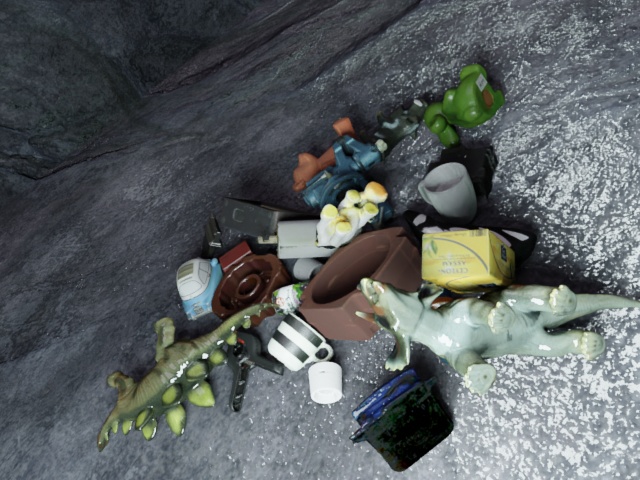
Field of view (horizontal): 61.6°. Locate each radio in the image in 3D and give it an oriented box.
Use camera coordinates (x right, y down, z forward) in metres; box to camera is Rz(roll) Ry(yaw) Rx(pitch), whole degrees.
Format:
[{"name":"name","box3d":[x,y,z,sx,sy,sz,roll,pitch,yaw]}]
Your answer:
[{"name":"radio","box3d":[-0.119,-0.045,1.220,0.230,0.131,0.073,15,98,47]}]

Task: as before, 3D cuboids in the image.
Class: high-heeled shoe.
[{"name":"high-heeled shoe","box3d":[0.257,-0.021,0.956,0.145,0.086,0.249,-34,43,-1]}]

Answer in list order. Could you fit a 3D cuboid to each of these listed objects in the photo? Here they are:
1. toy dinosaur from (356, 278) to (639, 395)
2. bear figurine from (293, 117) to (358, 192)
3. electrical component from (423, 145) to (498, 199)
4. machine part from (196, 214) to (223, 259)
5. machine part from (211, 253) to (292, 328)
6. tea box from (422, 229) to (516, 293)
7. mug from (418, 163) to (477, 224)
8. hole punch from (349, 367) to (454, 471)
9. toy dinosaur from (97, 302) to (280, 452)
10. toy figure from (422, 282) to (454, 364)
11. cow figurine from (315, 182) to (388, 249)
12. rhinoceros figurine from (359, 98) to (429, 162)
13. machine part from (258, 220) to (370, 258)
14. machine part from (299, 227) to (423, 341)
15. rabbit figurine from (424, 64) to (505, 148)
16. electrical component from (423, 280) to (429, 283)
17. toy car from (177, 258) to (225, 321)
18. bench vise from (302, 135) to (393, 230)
[{"name":"toy dinosaur","box3d":[0.239,0.112,0.739,0.405,0.131,0.192,0,5,-23]},{"name":"bear figurine","box3d":[0.006,-0.205,1.322,0.196,0.131,0.120,-22,11,11]},{"name":"electrical component","box3d":[0.279,-0.131,1.082,0.134,0.058,0.115,-5,44,33]},{"name":"machine part","box3d":[-0.262,0.013,1.283,0.039,0.138,0.084,-5,45,-32]},{"name":"machine part","box3d":[-0.145,0.107,1.141,0.179,0.056,0.179,-22,38,19]},{"name":"tea box","box3d":[0.224,0.036,0.795,0.098,0.169,0.068,-5,75,32]},{"name":"mug","box3d":[0.241,-0.078,1.009,0.110,0.107,0.081,0,47,44]},{"name":"hole punch","box3d":[0.108,0.239,0.757,0.142,0.115,0.092,-34,29,-1]},{"name":"toy dinosaur","box3d":[-0.269,0.251,1.030,0.471,0.105,0.199,-46,44,4]},{"name":"toy figure","box3d":[0.196,0.125,0.856,0.058,0.064,0.154,-48,27,29]},{"name":"cow figurine","box3d":[0.061,-0.043,1.017,0.068,0.098,0.167,46,53,13]},{"name":"rhinoceros figurine","box3d":[0.184,-0.271,1.296,0.190,0.073,0.112,-43,36,-11]},{"name":"machine part","box3d":[-0.002,-0.003,1.081,0.243,0.079,0.079,-4,39,-4]},{"name":"machine part","box3d":[0.076,0.077,0.937,0.201,0.087,0.201,-50,19,-29]},{"name":"rabbit figurine","box3d":[0.306,-0.280,1.208,0.170,0.121,0.159,-16,44,52]},{"name":"electrical component","box3d":[0.171,0.065,0.974,0.063,0.021,0.094,-31,37,5]},{"name":"toy car","box3d":[-0.278,0.098,1.216,0.109,0.102,0.162,-24,36,15]},{"name":"bench vise","box3d":[0.086,-0.112,1.166,0.224,0.128,0.241,-30,56,-10]}]
